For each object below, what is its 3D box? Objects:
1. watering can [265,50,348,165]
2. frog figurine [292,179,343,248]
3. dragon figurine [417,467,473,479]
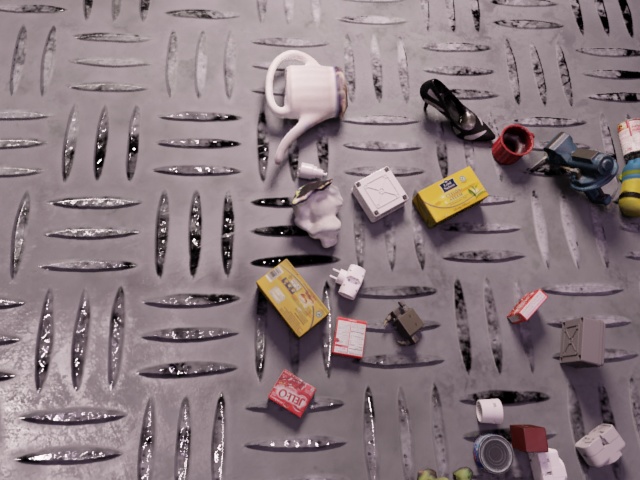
[{"bbox_3d":[-0.034,-0.361,1.388,0.224,0.102,0.353,-2,72,-6],"label":"watering can"},{"bbox_3d":[0.004,-0.066,1.313,0.139,0.123,0.157,-37,115,-23],"label":"frog figurine"},{"bbox_3d":[0.290,0.559,1.051,0.410,0.240,0.123,-2,79,-8],"label":"dragon figurine"}]
